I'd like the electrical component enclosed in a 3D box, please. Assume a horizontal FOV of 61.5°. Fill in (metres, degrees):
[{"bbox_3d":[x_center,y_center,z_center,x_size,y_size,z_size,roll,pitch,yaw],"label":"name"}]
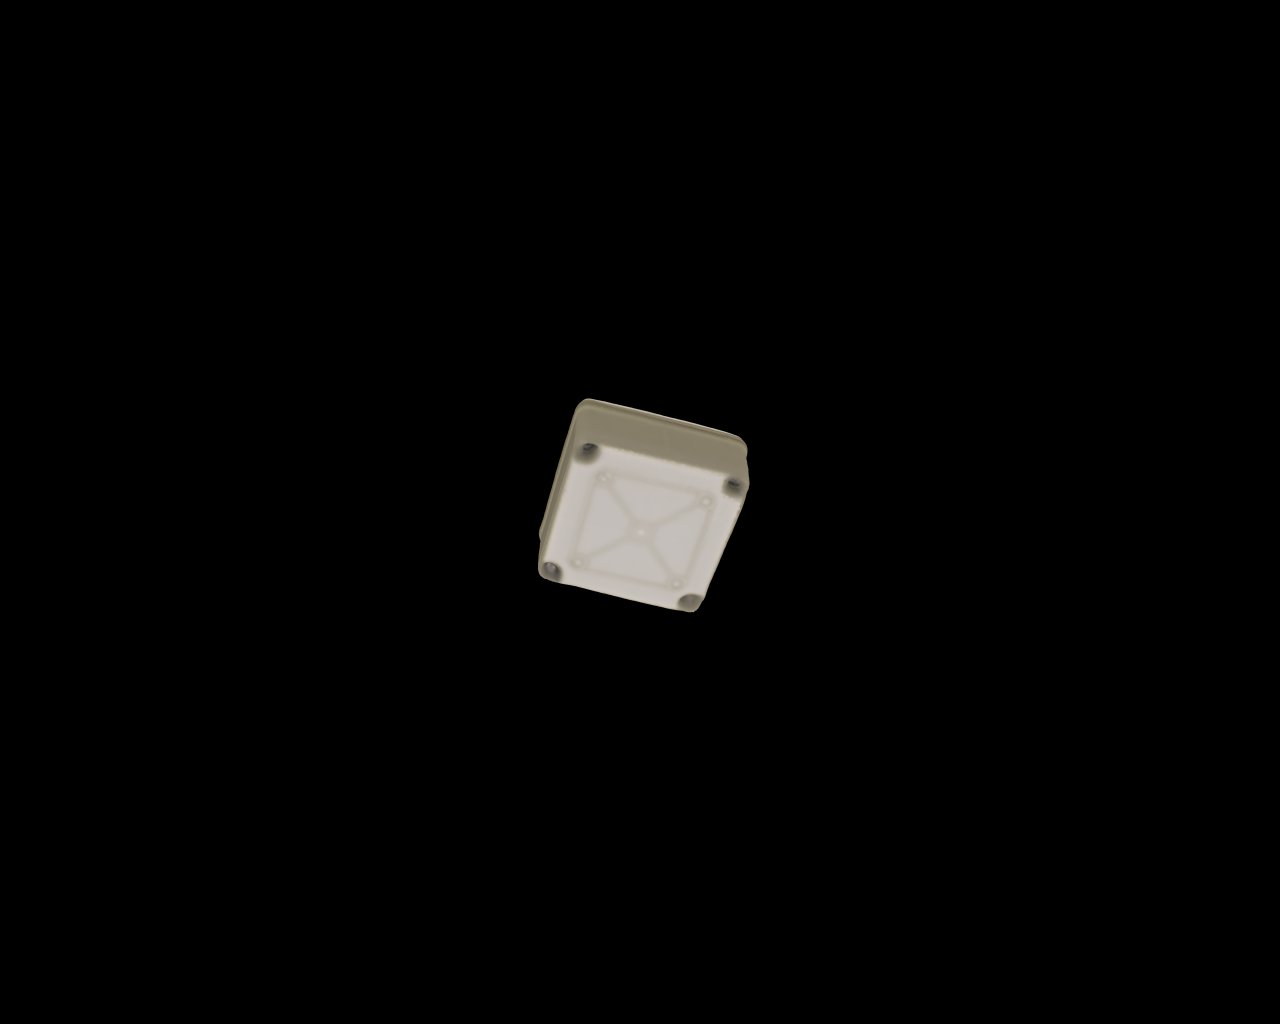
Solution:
[{"bbox_3d":[0.001,-0.003,0.650,0.109,0.108,0.056,14,33,-9],"label":"electrical component"}]
